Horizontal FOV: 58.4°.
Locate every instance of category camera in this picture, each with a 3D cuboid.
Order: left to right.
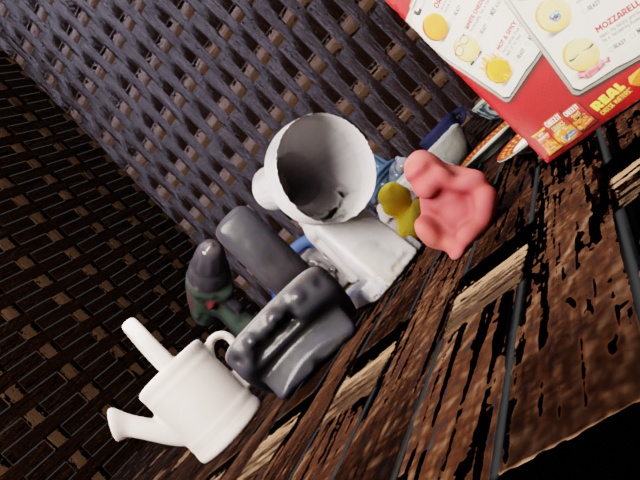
[{"bbox_3d":[-0.022,0.086,1.079,0.143,0.101,0.137,-45,0,30],"label":"camera"}]

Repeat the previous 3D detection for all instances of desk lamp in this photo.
[{"bbox_3d":[0.011,-0.028,0.681,0.118,0.213,0.203,-45,0,-23],"label":"desk lamp"}]

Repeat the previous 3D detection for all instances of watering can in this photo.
[{"bbox_3d":[-0.179,0.176,0.706,0.173,0.194,0.101,-45,0,-41],"label":"watering can"}]

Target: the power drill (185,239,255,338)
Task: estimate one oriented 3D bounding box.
[{"bbox_3d":[-0.123,0.110,0.869,0.076,0.208,0.229,-45,0,-31],"label":"power drill"}]

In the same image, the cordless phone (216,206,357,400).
[{"bbox_3d":[-0.063,0.066,0.626,0.148,0.185,0.094,-45,0,-7],"label":"cordless phone"}]

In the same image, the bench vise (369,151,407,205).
[{"bbox_3d":[0.143,-0.162,1.273,0.122,0.219,0.207,-45,0,-34],"label":"bench vise"}]

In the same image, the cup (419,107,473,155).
[{"bbox_3d":[0.278,-0.208,1.185,0.118,0.095,0.091,-45,0,-4],"label":"cup"}]

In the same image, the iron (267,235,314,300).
[{"bbox_3d":[-0.038,0.073,1.269,0.259,0.141,0.118,-45,0,-25],"label":"iron"}]

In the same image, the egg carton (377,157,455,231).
[{"bbox_3d":[0.156,-0.070,0.915,0.107,0.069,0.150,-45,0,-26],"label":"egg carton"}]

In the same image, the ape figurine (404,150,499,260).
[{"bbox_3d":[0.109,-0.040,0.504,0.077,0.092,0.076,-45,0,40],"label":"ape figurine"}]

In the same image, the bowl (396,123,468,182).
[{"bbox_3d":[0.210,-0.127,1.033,0.167,0.074,0.167,-45,0,1],"label":"bowl"}]

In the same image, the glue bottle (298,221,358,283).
[{"bbox_3d":[0.009,0.004,1.002,0.037,0.173,0.078,-45,0,-4],"label":"glue bottle"}]

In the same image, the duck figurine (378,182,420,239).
[{"bbox_3d":[0.121,-0.046,0.811,0.077,0.086,0.104,-45,0,-11],"label":"duck figurine"}]

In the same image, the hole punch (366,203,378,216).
[{"bbox_3d":[0.099,-0.027,1.373,0.108,0.091,0.101,-45,0,3],"label":"hole punch"}]
